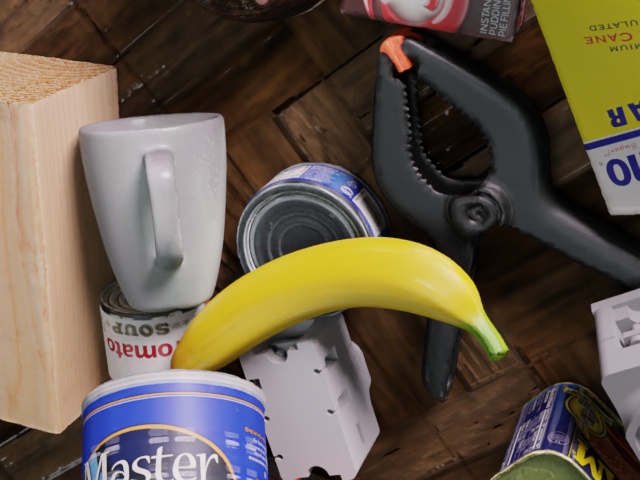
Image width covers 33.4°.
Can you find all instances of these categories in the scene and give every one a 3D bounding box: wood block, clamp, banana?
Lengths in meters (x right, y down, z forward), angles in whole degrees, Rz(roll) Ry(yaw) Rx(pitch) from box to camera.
[{"bbox_3d":[-0.179,-0.001,0.650,0.090,0.090,0.206,10,115,18],"label":"wood block"},{"bbox_3d":[0.081,-0.011,0.571,0.165,0.036,0.210,-31,100,27],"label":"clamp"},{"bbox_3d":[0.001,0.035,0.571,0.198,0.037,0.069,-8,69,28],"label":"banana"}]

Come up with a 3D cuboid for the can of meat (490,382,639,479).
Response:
[{"bbox_3d":[0.146,0.137,0.581,0.102,0.083,0.058,46,120,-2],"label":"can of meat"}]

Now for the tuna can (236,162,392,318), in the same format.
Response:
[{"bbox_3d":[-0.004,0.001,0.612,0.086,0.033,0.086,8,115,18],"label":"tuna can"}]

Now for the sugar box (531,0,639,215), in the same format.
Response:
[{"bbox_3d":[0.149,-0.091,0.468,0.094,0.048,0.176,-1,125,43],"label":"sugar box"}]

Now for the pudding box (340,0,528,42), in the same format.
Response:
[{"bbox_3d":[0.061,-0.159,0.515,0.090,0.039,0.113,13,116,17],"label":"pudding box"}]

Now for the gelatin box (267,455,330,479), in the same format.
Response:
[{"bbox_3d":[-0.021,0.185,0.701,0.089,0.030,0.073,18,116,15],"label":"gelatin box"}]

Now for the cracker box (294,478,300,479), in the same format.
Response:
[{"bbox_3d":[0.017,0.263,0.666,0.213,0.072,0.164,36,122,-14],"label":"cracker box"}]

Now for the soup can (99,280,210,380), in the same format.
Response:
[{"bbox_3d":[-0.098,0.078,0.665,0.069,0.068,0.102,6,113,20],"label":"soup can"}]

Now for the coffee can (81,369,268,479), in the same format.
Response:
[{"bbox_3d":[-0.076,0.153,0.566,0.103,0.140,0.103,-4,152,-2],"label":"coffee can"}]
